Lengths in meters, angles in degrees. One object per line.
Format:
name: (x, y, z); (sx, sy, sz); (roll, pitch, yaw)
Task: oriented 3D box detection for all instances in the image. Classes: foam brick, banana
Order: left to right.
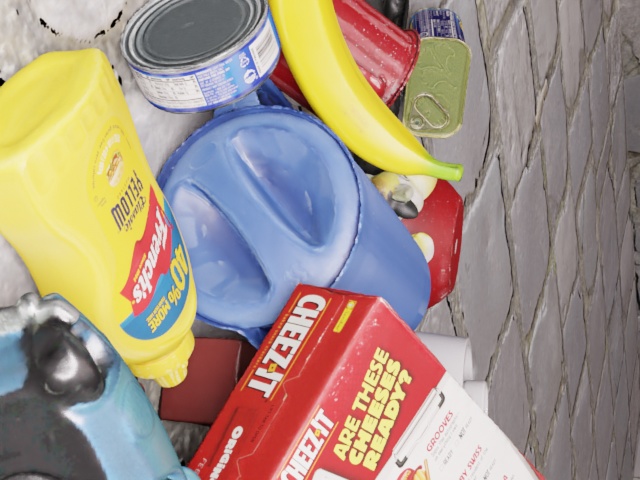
foam brick: (-0.058, 0.092, 0.671); (0.078, 0.051, 0.053); (31, 63, -64)
banana: (0.013, -0.109, 0.630); (0.197, 0.070, 0.037); (55, 32, -24)

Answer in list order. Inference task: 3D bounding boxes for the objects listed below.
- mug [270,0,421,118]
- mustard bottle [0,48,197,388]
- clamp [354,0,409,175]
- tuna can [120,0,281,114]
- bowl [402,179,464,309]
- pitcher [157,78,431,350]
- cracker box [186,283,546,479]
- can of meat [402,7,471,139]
mug: (0.010, -0.122, 0.713); (0.081, 0.093, 0.117); (33, 14, -23)
mustard bottle: (-0.107, 0.007, 0.541); (0.096, 0.058, 0.191); (-72, 153, -45)
clamp: (0.049, -0.127, 0.928); (0.164, 0.036, 0.210); (-2, 95, -75)
tuna can: (-0.066, -0.110, 0.598); (0.033, 0.086, 0.086); (70, 31, -44)
bowl: (0.103, 0.002, 1.015); (0.162, 0.055, 0.162); (7, 90, -78)
pitcher: (-0.005, 0.001, 0.712); (0.149, 0.145, 0.242); (-59, 158, -2)
cracker box: (0.026, 0.150, 0.581); (0.213, 0.072, 0.164); (47, 65, -36)
can of meat: (0.109, -0.161, 1.018); (0.084, 0.057, 0.102); (-86, 179, -56)
